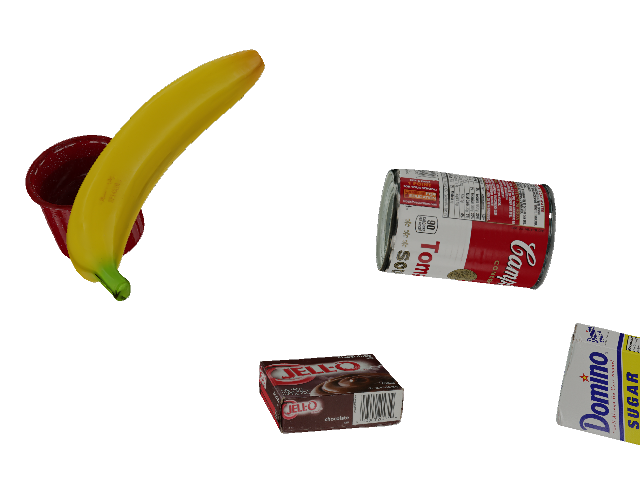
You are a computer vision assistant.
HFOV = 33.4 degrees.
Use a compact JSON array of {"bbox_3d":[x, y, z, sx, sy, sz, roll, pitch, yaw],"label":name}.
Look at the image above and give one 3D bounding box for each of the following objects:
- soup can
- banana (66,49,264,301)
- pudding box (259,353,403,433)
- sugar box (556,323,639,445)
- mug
[{"bbox_3d":[0.091,-0.008,0.680,0.102,0.068,0.068,6,0,-4],"label":"soup can"},{"bbox_3d":[-0.098,-0.044,0.629,0.070,0.197,0.037,12,-35,18],"label":"banana"},{"bbox_3d":[0.008,0.136,0.958,0.113,0.039,0.090,0,15,-16],"label":"pudding box"},{"bbox_3d":[0.308,0.141,0.963,0.176,0.093,0.048,11,23,14],"label":"sugar box"},{"bbox_3d":[-0.205,-0.042,0.956,0.093,0.117,0.081,-8,-43,2],"label":"mug"}]
